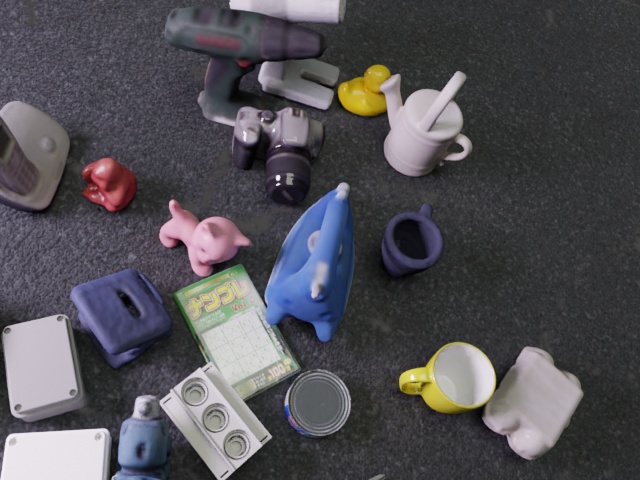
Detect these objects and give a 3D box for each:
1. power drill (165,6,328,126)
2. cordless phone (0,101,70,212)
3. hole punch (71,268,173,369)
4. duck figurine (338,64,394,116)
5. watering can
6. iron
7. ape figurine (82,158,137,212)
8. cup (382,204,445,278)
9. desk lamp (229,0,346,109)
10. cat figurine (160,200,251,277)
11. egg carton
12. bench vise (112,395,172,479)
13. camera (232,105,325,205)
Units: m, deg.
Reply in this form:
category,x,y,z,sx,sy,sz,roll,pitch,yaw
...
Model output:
category,x,y,z,sx,sy,sz,roll,pitch,yaw
power drill,-0.118,-0.265,0.877,0.230,0.208,0.075,13,62,-7
cordless phone,-0.402,-0.136,0.754,0.094,0.185,0.147,8,62,-10
hole punch,-0.251,0.092,0.733,0.101,0.091,0.108,-33,76,-26
duck figurine,0.088,-0.270,1.002,0.105,0.086,0.077,0,64,-14
watering can,0.172,-0.198,0.926,0.173,0.194,0.101,18,61,-5
iron,0.007,0.003,0.814,0.118,0.141,0.258,18,61,-5
ape figurine,-0.298,-0.085,0.808,0.076,0.092,0.077,-17,69,-21
cup,0.134,0.006,0.872,0.091,0.095,0.118,26,61,0
desk lamp,-0.049,-0.343,0.930,0.203,0.213,0.118,16,61,-6
cat figurine,-0.160,-0.008,0.791,0.127,0.117,0.067,38,62,6
egg carton,0.303,0.232,0.817,0.107,0.069,0.150,41,62,8
bench vise,-0.200,0.266,0.586,0.122,0.219,0.207,-13,68,-20
camera,-0.063,-0.133,0.887,0.143,0.100,0.137,6,63,-11
